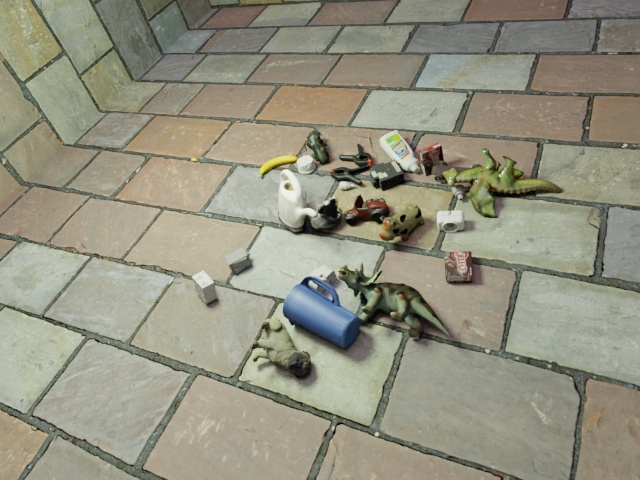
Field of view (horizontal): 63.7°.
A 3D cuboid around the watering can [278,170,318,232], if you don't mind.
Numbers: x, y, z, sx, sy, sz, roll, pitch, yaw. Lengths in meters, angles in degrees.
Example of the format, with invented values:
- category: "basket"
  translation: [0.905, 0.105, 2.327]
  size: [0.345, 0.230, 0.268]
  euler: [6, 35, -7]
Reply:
- category: "watering can"
  translation: [-0.092, -0.125, 1.993]
  size: [0.104, 0.219, 0.355]
  euler: [-12, 42, -19]

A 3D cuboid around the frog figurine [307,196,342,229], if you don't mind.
- category: "frog figurine"
  translation: [0.006, -0.103, 2.041]
  size: [0.158, 0.121, 0.140]
  euler: [-17, 39, 57]

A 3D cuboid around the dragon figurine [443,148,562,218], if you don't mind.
- category: "dragon figurine"
  translation: [0.656, -0.188, 1.910]
  size: [0.413, 0.120, 0.244]
  euler: [29, 80, 18]
